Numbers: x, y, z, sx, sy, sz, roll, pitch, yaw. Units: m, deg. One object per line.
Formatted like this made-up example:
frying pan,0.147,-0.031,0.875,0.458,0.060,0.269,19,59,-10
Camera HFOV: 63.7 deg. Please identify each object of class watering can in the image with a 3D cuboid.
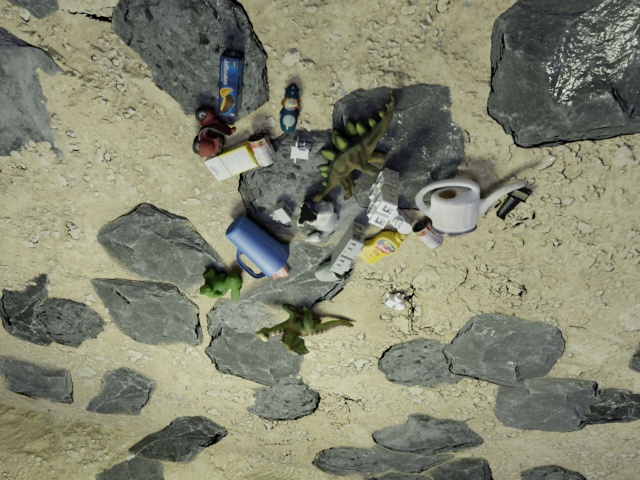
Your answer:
watering can,0.497,-0.113,1.727,0.347,0.106,0.219,-1,131,11

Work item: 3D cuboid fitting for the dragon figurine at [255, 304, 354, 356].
dragon figurine,-0.071,0.403,2.196,0.410,0.248,0.119,7,127,7

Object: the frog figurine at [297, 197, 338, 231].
frog figurine,0.006,-0.093,1.857,0.159,0.125,0.135,1,149,-42
